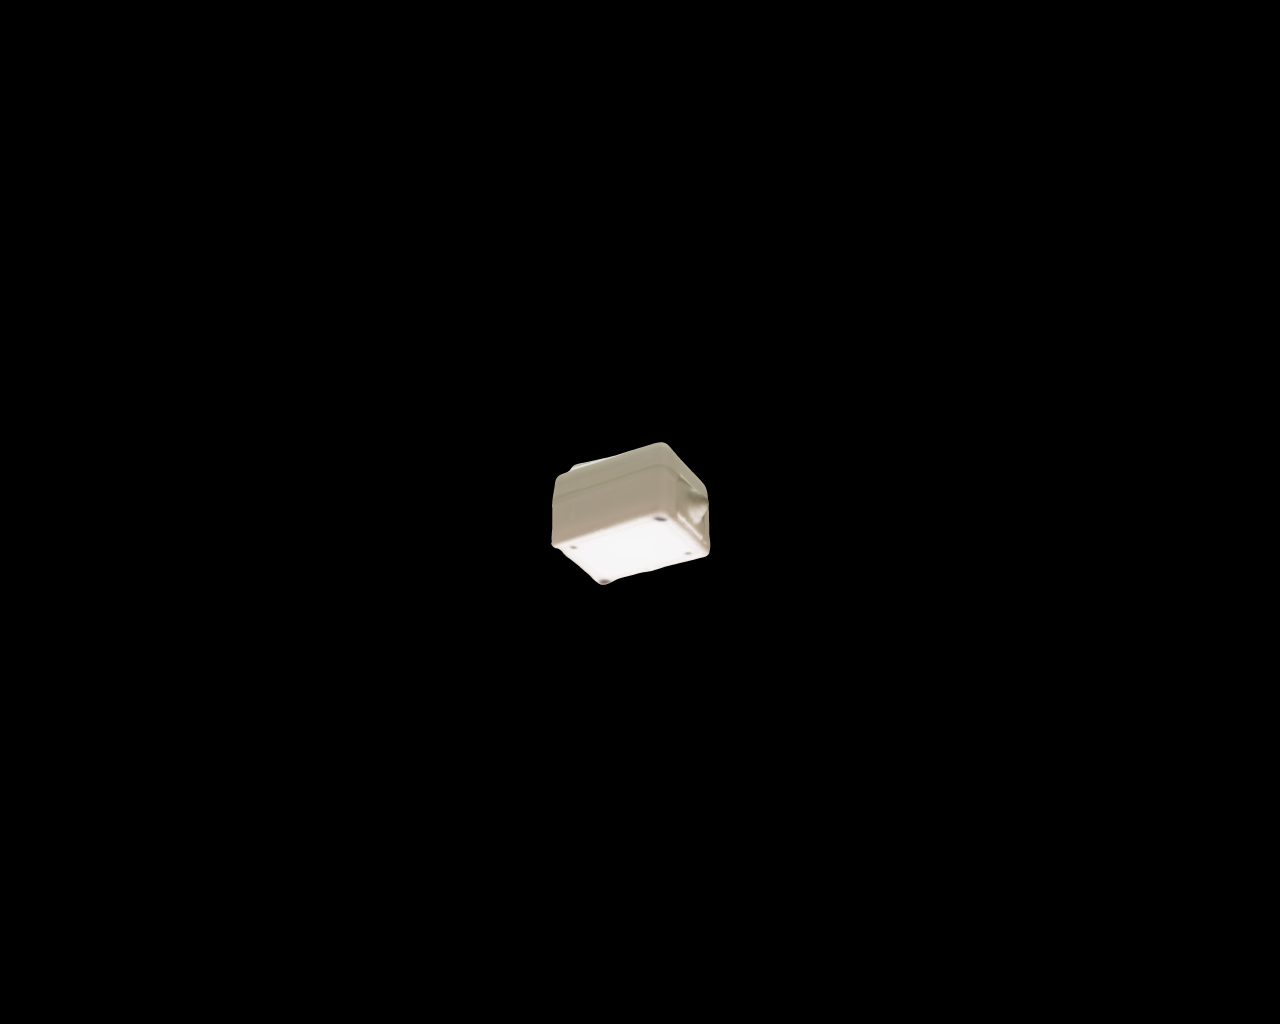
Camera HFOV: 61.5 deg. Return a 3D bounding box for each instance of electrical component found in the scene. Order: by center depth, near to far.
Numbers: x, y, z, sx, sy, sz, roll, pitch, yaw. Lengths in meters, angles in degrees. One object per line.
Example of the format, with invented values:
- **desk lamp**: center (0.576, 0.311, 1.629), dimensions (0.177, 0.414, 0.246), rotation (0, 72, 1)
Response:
- **electrical component**: center (0.001, -0.003, 0.650), dimensions (0.096, 0.061, 0.061), rotation (-17, -36, 24)
